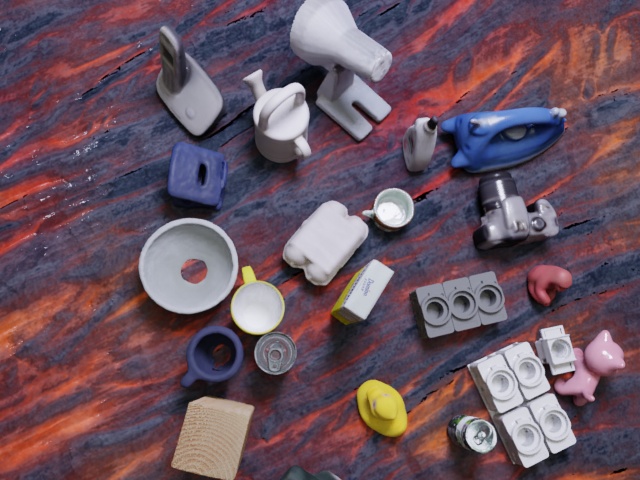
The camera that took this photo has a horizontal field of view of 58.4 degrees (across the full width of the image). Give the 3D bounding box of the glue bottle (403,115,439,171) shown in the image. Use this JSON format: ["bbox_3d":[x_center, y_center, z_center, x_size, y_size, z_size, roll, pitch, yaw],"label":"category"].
[{"bbox_3d":[0.187,-0.186,1.041,0.037,0.173,0.078,-10,78,-7],"label":"glue bottle"}]

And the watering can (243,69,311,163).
[{"bbox_3d":[-0.075,-0.221,1.016,0.173,0.194,0.101,32,77,3],"label":"watering can"}]

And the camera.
[{"bbox_3d":[0.358,-0.060,1.064,0.143,0.101,0.137,-8,78,-6],"label":"camera"}]

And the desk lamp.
[{"bbox_3d":[0.047,-0.316,1.037,0.203,0.213,0.118,42,78,5],"label":"desk lamp"}]

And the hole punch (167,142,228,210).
[{"bbox_3d":[-0.219,-0.116,1.033,0.101,0.091,0.109,5,77,-3],"label":"hole punch"}]

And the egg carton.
[{"bbox_3d":[0.010,0.004,1.036,0.107,0.069,0.150,39,77,4],"label":"egg carton"}]

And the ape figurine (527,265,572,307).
[{"bbox_3d":[0.425,0.077,1.043,0.078,0.092,0.076,-27,81,-10],"label":"ape figurine"}]

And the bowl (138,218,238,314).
[{"bbox_3d":[-0.224,0.050,1.004,0.167,0.074,0.167,1,77,-4],"label":"bowl"}]

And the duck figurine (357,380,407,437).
[{"bbox_3d":[0.111,0.288,0.973,0.077,0.086,0.104,-35,82,-11],"label":"duck figurine"}]

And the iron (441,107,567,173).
[{"bbox_3d":[0.370,-0.213,1.078,0.258,0.141,0.118,-11,78,-7],"label":"iron"}]

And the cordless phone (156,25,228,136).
[{"bbox_3d":[-0.236,-0.283,1.021,0.094,0.185,0.147,-41,83,-12],"label":"cordless phone"}]

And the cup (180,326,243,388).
[{"bbox_3d":[-0.181,0.203,0.963,0.091,0.095,0.118,44,78,6],"label":"cup"}]

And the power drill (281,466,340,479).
[{"bbox_3d":[0.033,0.425,0.873,0.229,0.208,0.076,35,77,4],"label":"power drill"}]

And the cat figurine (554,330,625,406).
[{"bbox_3d":[0.482,0.226,1.001,0.067,0.117,0.128,28,77,2],"label":"cat figurine"}]
